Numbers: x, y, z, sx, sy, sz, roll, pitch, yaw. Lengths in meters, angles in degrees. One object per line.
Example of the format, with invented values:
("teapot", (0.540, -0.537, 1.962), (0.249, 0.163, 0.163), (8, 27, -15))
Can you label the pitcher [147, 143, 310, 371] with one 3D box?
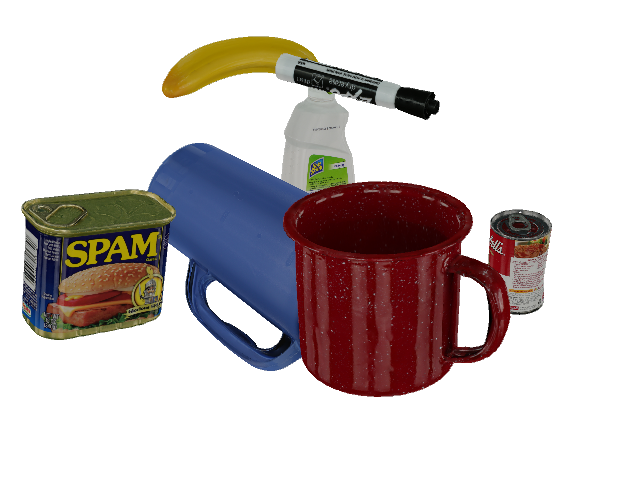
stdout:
("pitcher", (-0.063, 0.007, 1.033), (0.243, 0.145, 0.148), (31, 33, 32))

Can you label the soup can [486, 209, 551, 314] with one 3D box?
("soup can", (0.225, 0.025, 1.217), (0.068, 0.102, 0.068), (-1, 30, 1))

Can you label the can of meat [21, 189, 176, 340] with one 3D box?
("can of meat", (-0.156, 0.016, 0.742), (0.101, 0.084, 0.058), (-8, 28, -36))

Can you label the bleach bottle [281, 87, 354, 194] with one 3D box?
("bleach bottle", (0.002, -0.066, 1.250), (0.102, 0.251, 0.068), (-13, 29, -32))

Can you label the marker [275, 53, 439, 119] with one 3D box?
("marker", (0.025, -0.106, 0.732), (0.121, 0.020, 0.020), (19, 7, 23))

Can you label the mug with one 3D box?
("mug", (0.039, 0.027, 0.533), (0.117, 0.081, 0.093), (12, 29, 28))

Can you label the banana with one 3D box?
("banana", (-0.077, -0.180, 1.097), (0.197, 0.070, 0.037), (-7, -40, -29))
